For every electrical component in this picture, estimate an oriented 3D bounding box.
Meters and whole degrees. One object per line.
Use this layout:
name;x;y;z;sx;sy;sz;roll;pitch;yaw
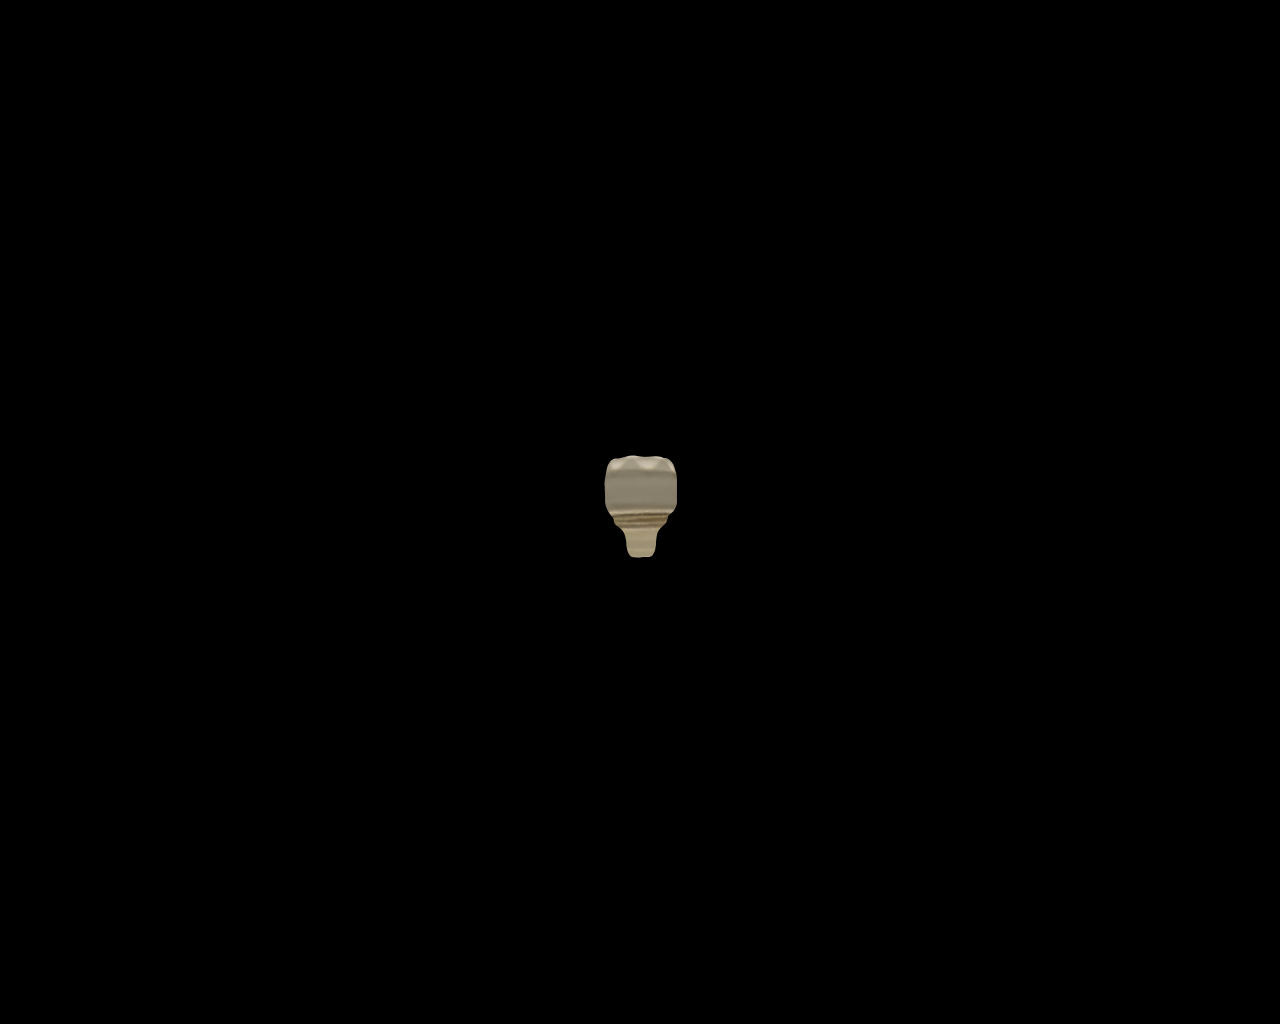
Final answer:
electrical component;0.001;-0.003;0.650;0.043;0.062;0.043;0;-2;0
